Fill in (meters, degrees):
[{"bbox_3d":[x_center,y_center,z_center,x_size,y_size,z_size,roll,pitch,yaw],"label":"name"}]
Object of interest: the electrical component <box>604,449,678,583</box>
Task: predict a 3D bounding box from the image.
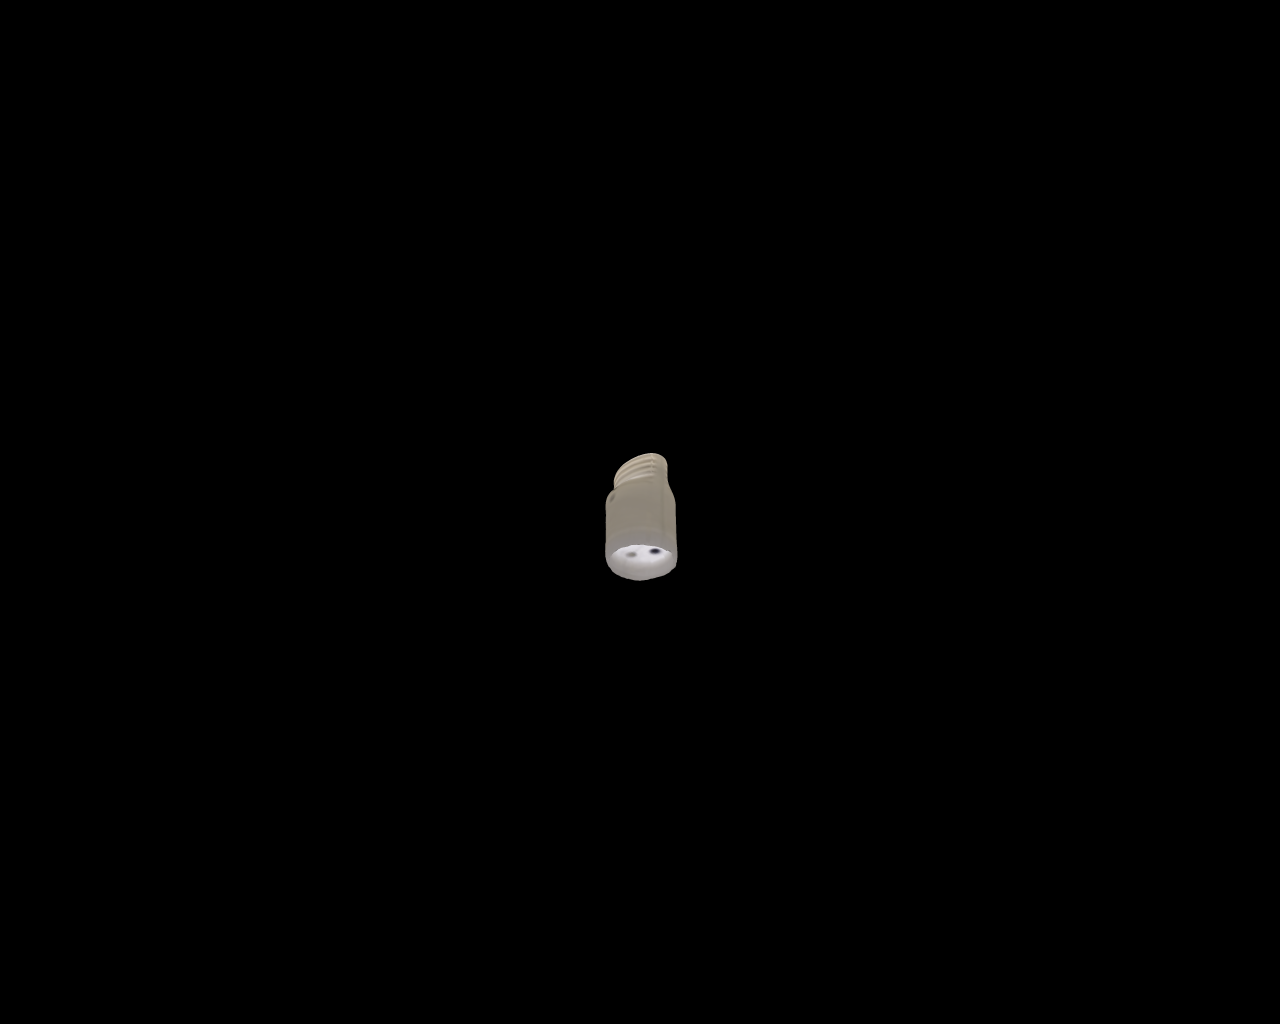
[{"bbox_3d":[0.001,-0.003,0.650,0.043,0.081,0.043,0,-34,0],"label":"electrical component"}]
